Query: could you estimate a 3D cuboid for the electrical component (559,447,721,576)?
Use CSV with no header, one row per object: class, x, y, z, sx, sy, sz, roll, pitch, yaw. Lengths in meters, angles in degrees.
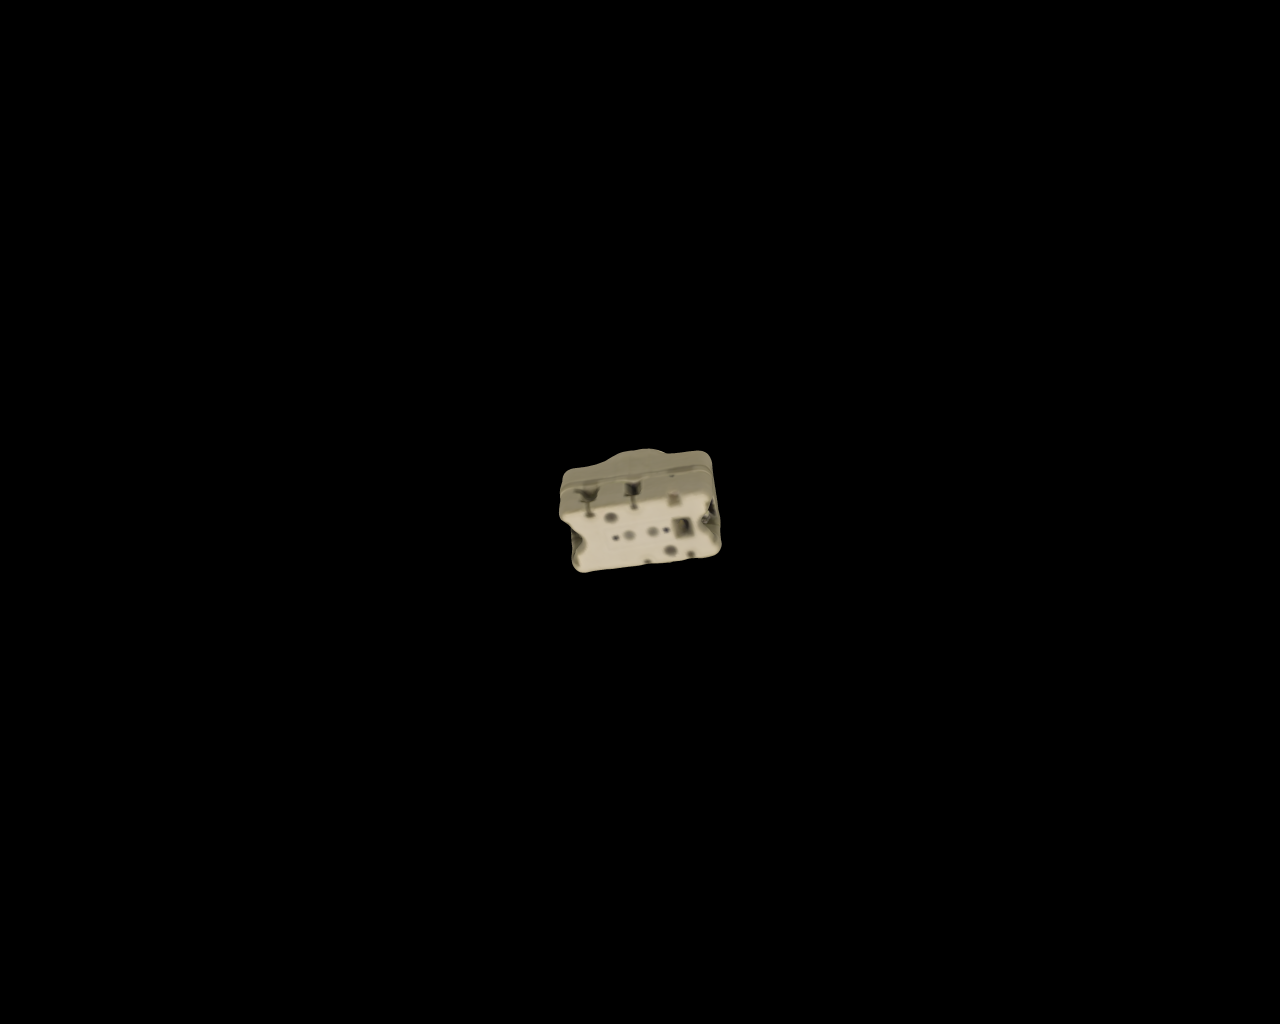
electrical component,0.001,-0.003,0.650,0.089,0.050,0.056,-8,34,5
